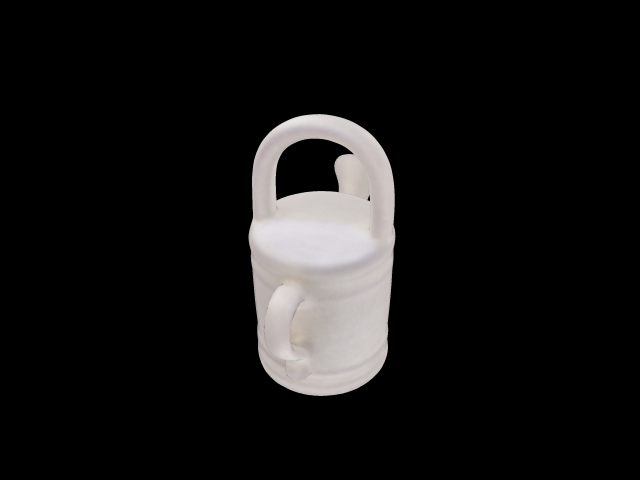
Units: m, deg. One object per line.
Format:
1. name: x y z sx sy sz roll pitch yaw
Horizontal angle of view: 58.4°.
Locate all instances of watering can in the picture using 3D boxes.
1. watering can: 0.001 0.001 0.401 0.101 0.194 0.172 -2 35 -2
